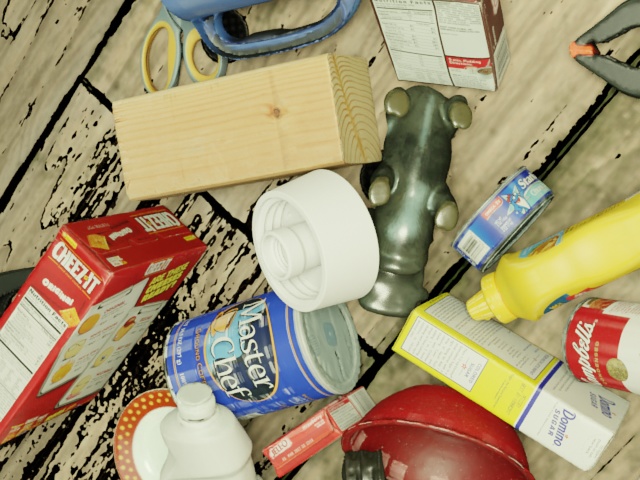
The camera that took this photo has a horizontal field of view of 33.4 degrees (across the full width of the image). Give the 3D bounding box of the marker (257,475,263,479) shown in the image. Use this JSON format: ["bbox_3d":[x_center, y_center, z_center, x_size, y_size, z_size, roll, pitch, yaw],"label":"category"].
[{"bbox_3d":[-0.023,0.266,0.981,0.121,0.020,0.020,45,111,13],"label":"marker"}]

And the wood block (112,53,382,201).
[{"bbox_3d":[-0.063,-0.094,0.917,0.206,0.090,0.091,-8,92,24],"label":"wood block"}]

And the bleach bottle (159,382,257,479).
[{"bbox_3d":[-0.102,0.226,0.931,0.103,0.068,0.251,8,125,17],"label":"bleach bottle"}]

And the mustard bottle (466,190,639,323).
[{"bbox_3d":[0.197,0.015,0.811,0.192,0.096,0.058,-28,86,24],"label":"mustard bottle"}]

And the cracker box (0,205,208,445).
[{"bbox_3d":[-0.218,0.073,0.964,0.072,0.164,0.214,42,111,11],"label":"cracker box"}]

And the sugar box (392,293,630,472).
[{"bbox_3d":[0.152,0.109,0.844,0.176,0.093,0.048,34,109,17],"label":"sugar box"}]

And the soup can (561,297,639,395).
[{"bbox_3d":[0.241,0.082,0.794,0.102,0.068,0.068,8,101,52],"label":"soup can"}]

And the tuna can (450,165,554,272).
[{"bbox_3d":[0.144,-0.016,0.837,0.034,0.086,0.086,44,111,11],"label":"tuna can"}]

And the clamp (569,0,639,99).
[{"bbox_3d":[0.275,-0.135,0.791,0.172,0.039,0.120,-7,88,30],"label":"clamp"}]

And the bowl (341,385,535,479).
[{"bbox_3d":[0.101,0.164,0.867,0.162,0.162,0.055,5,55,23],"label":"bowl"}]

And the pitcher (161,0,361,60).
[{"bbox_3d":[-0.014,-0.250,0.862,0.243,0.149,0.145,-5,63,21],"label":"pitcher"}]

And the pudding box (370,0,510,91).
[{"bbox_3d":[0.094,-0.165,0.827,0.090,0.113,0.039,11,64,22],"label":"pudding box"}]

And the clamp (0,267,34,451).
[{"bbox_3d":[-0.325,0.108,1.085,0.210,0.036,0.164,-39,81,22],"label":"clamp"}]

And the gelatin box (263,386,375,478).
[{"bbox_3d":[0.001,0.163,0.919,0.073,0.089,0.030,-37,80,23],"label":"gelatin box"}]

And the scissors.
[{"bbox_3d":[-0.116,-0.224,0.964,0.096,0.016,0.202,17,103,19],"label":"scissors"}]

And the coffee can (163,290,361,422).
[{"bbox_3d":[-0.050,0.100,0.927,0.140,0.102,0.103,-19,88,25],"label":"coffee can"}]
